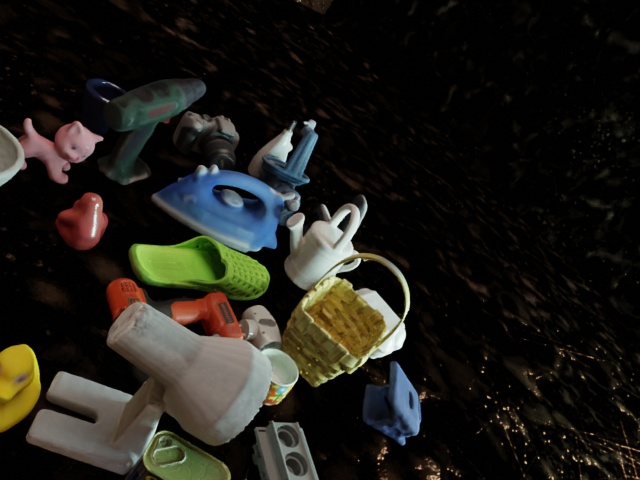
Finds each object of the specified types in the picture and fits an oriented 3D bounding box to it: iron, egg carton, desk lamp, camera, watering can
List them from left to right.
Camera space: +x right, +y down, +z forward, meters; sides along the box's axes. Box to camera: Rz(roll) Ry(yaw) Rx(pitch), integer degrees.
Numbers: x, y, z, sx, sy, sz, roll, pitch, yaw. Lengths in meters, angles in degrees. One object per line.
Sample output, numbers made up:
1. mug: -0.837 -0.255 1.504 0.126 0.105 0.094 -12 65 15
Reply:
1. desk lamp: -0.188 0.172 0.653 0.204 0.213 0.118 27 29 -20
2. camera: -0.244 -0.220 1.301 0.144 0.100 0.136 17 34 -34
3. iron: -0.181 -0.081 1.122 0.259 0.141 0.118 22 31 -27
4. watering can: 0.011 0.006 1.160 0.173 0.194 0.100 12 37 -40
5. egg carton: 0.103 0.167 1.160 0.150 0.069 0.107 48 29 19

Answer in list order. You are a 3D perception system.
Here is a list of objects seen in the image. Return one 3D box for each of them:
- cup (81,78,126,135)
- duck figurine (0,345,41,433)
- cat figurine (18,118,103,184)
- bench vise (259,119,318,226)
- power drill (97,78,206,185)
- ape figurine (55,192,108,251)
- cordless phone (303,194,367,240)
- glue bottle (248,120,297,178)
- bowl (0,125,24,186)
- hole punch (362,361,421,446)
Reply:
1. cup: -0.423 -0.251 1.142 0.118 0.095 0.092 36 28 -3
2. duck figurine: -0.345 0.151 0.638 0.078 0.086 0.104 28 29 -17
3. cat figurine: -0.440 -0.164 0.967 0.128 0.117 0.067 19 33 -31
4. bench vise: -0.053 -0.150 1.292 0.122 0.219 0.207 9 39 -43
5. power drill: -0.325 -0.211 1.076 0.075 0.208 0.230 40 28 5
6. ape figurine: -0.364 -0.036 0.891 0.078 0.092 0.076 15 35 -36
7. cordless phone: 0.045 -0.044 1.284 0.094 0.185 0.147 20 32 -31
8. glue bottle: -0.104 -0.220 1.388 0.078 0.173 0.037 13 37 -39
9. bowl: -0.532 -0.120 0.839 0.168 0.074 0.167 29 29 -17
10. hole punch: 0.138 0.283 1.002 0.101 0.091 0.108 33 28 -9
